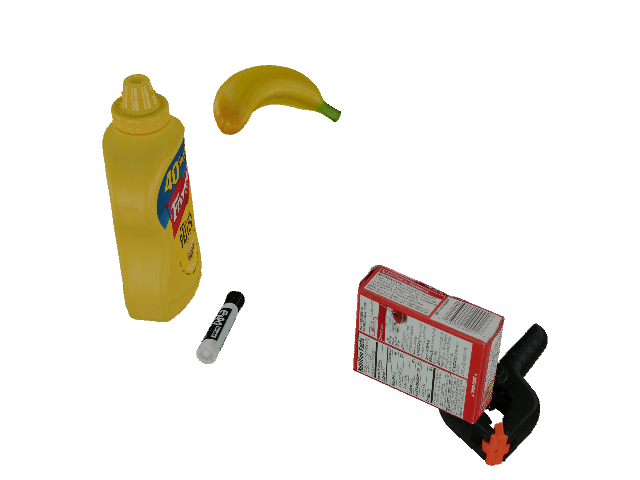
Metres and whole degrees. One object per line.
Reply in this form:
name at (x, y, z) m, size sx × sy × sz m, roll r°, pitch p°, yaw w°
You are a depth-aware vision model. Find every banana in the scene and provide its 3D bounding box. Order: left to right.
banana at (-0.049, -0.132, 0.977) m, size 0.070 × 0.037 × 0.197 m, roll 36°, pitch 27°, yaw 20°

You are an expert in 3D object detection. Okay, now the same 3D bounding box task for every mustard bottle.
mustard bottle at (-0.128, -0.038, 0.805) m, size 0.058 × 0.192 × 0.096 m, roll 6°, pitch 39°, yaw 9°

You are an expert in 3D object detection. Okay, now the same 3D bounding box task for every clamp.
clamp at (0.141, 0.112, 0.854) m, size 0.120 × 0.039 × 0.171 m, roll -5°, pitch 33°, yaw -5°

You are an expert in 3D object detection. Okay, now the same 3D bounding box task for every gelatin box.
gelatin box at (0.064, 0.063, 0.655) m, size 0.089 × 0.073 × 0.030 m, roll 23°, pitch 46°, yaw 24°

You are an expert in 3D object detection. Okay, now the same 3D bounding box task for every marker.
marker at (-0.093, 0.080, 1.012) m, size 0.020 × 0.020 × 0.121 m, roll 0°, pitch 23°, yaw 10°
